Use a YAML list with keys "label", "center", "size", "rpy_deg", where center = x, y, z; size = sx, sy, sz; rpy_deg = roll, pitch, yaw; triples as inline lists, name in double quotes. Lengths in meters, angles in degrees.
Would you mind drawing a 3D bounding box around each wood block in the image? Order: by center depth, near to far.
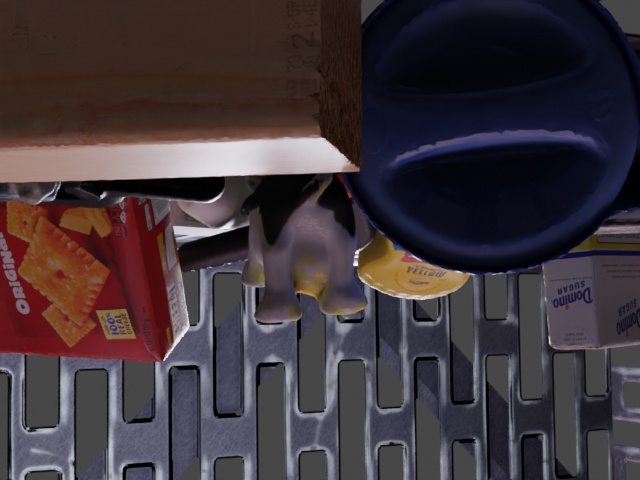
- label: "wood block"
  center: [-0.091, -0.073, 0.426]
  size: [0.206, 0.090, 0.090]
  rpy_deg: [-1, 176, 12]

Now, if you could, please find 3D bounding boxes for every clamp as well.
- label: "clamp"
  center: [-0.145, -0.044, 0.721]
  size: [0.120, 0.039, 0.172]
  rpy_deg: [26, 163, -27]
- label: "clamp"
  center: [-0.006, 0.001, 0.861]
  size: [0.164, 0.036, 0.210]
  rpy_deg: [19, 149, -22]

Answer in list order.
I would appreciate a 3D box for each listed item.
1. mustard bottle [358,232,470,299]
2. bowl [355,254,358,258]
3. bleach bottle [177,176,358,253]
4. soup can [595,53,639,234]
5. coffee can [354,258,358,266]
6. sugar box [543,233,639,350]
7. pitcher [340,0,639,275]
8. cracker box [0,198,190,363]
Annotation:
- label: "mustard bottle"
  center: [0.097, -0.008, 0.864]
  size: [0.096, 0.058, 0.192]
  rpy_deg: [9, 156, -9]
- label: "bowl"
  center: [-0.021, -0.037, 1.071]
  size: [0.162, 0.055, 0.162]
  rpy_deg: [21, 171, 3]
- label: "bleach bottle"
  center: [-0.031, -0.048, 0.941]
  size: [0.250, 0.102, 0.068]
  rpy_deg: [9, 148, -32]
- label: "soup can"
  center: [0.181, -0.056, 0.648]
  size: [0.068, 0.102, 0.068]
  rpy_deg: [-1, 176, 0]
- label: "coffee can"
  center: [0.054, -0.021, 1.199]
  size: [0.140, 0.103, 0.103]
  rpy_deg: [0, 177, -10]
- label: "sugar box"
  center: [0.191, -0.013, 0.743]
  size: [0.048, 0.176, 0.093]
  rpy_deg: [-5, 175, 42]
- label: "pitcher"
  center: [0.070, -0.056, 0.561]
  size: [0.145, 0.149, 0.243]
  rpy_deg: [-25, 178, 4]
- label: "cracker box"
  center: [-0.225, 0.011, 0.871]
  size: [0.214, 0.164, 0.072]
  rpy_deg: [1, -155, 16]
